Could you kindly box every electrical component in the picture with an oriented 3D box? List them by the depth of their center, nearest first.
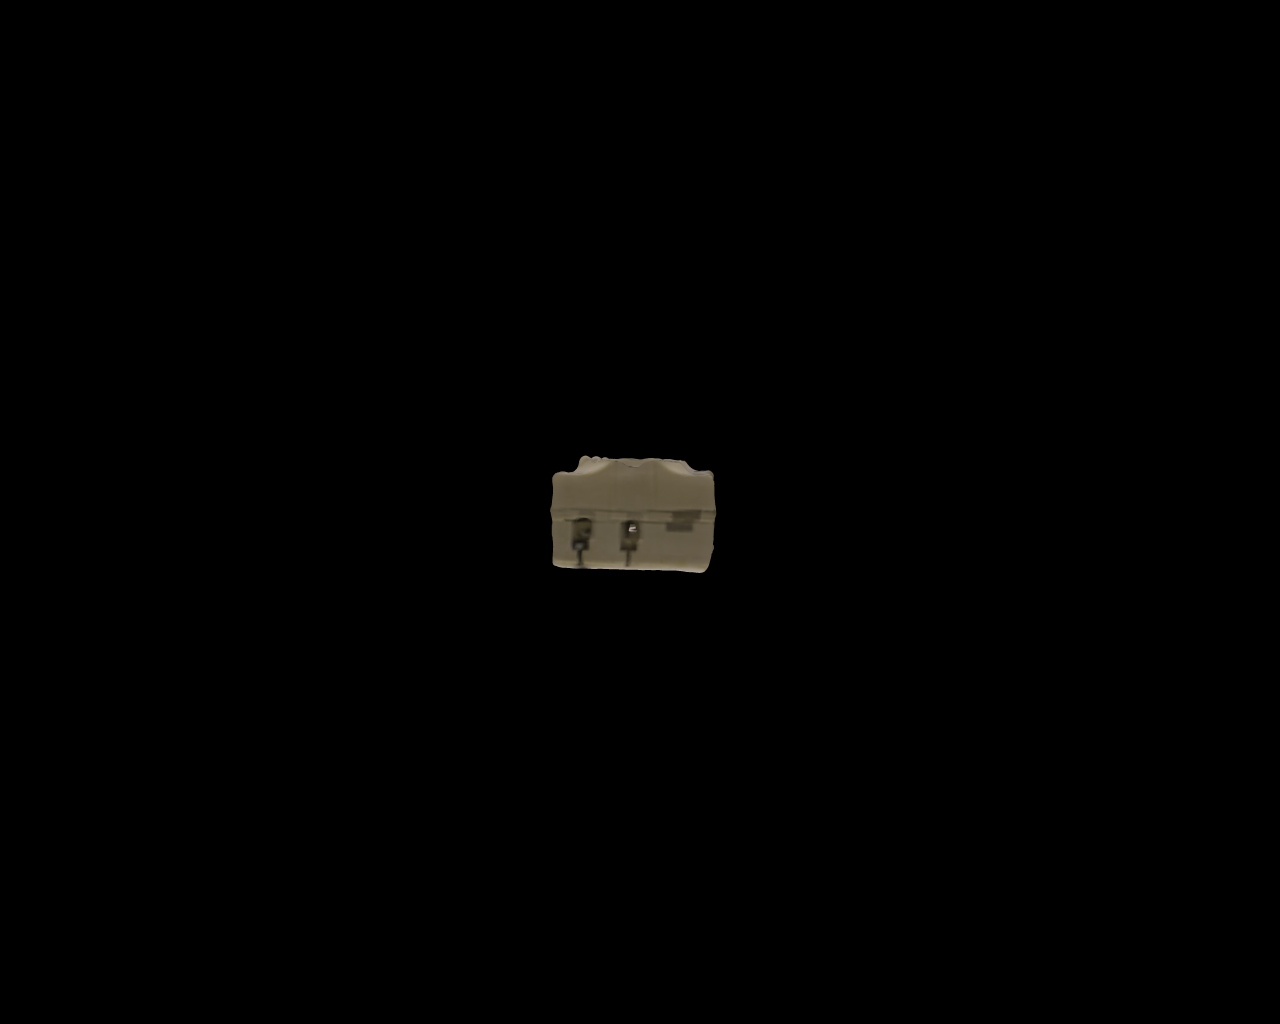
[{"bbox_3d":[0.001,-0.003,0.650,0.089,0.061,0.150,0,2,4],"label":"electrical component"}]
